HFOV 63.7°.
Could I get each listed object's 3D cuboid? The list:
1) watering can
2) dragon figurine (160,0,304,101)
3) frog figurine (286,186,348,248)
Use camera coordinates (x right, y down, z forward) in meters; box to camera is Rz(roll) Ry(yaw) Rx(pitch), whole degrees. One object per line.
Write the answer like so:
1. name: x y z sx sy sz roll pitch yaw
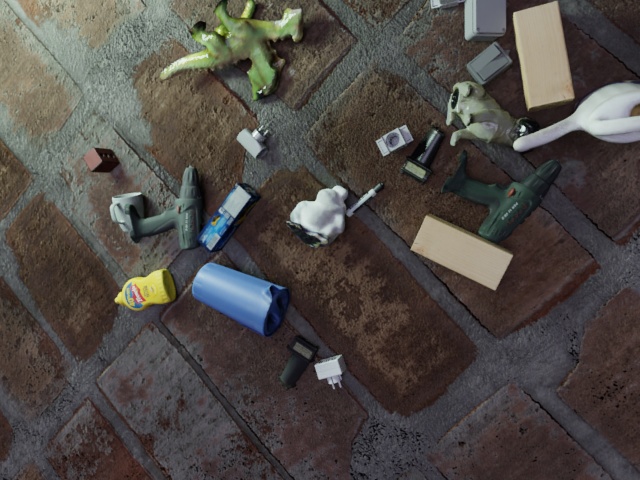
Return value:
1. watering can: 0.563 -0.247 1.035 0.346 0.102 0.228 -8 -160 19
2. dragon figurine: -0.210 -0.475 1.346 0.243 0.406 0.123 53 -162 1
3. frog figurine: 0.004 -0.066 1.306 0.138 0.120 0.162 19 -117 26
